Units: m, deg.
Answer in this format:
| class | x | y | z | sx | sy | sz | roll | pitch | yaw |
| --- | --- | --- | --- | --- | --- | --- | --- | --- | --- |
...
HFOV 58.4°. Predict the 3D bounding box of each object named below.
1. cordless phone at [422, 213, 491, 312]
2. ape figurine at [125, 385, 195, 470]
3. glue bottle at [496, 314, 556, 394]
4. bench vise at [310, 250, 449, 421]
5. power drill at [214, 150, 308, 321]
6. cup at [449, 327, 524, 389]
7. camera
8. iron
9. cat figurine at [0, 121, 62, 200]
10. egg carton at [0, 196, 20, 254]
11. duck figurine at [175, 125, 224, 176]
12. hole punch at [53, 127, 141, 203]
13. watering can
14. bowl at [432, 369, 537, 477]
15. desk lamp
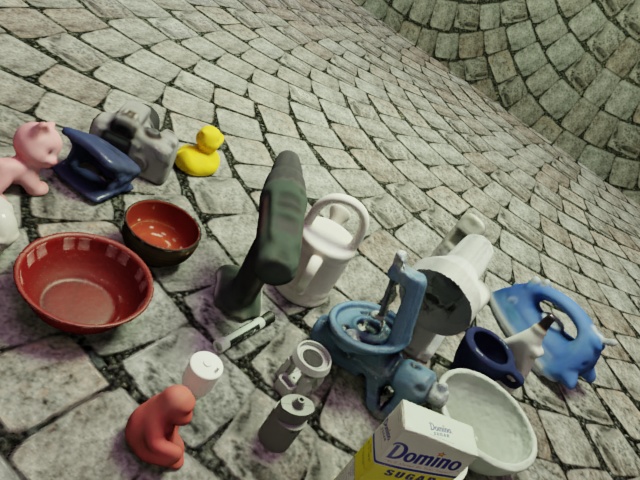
| class | x | y | z | sx | sy | sz | roll | pitch | yaw |
| --- | --- | --- | --- | --- | --- | --- | --- | --- | --- |
| cordless phone | 0.267 | 0.054 | 1.070 | 0.147 | 0.185 | 0.094 | 44 | 34 | 19 |
| ape figurine | -0.162 | 0.191 | 0.611 | 0.076 | 0.092 | 0.078 | 29 | 32 | -4 |
| glue bottle | 0.336 | 0.185 | 0.959 | 0.037 | 0.173 | 0.078 | -7 | 48 | -44 |
| bench vise | 0.109 | 0.129 | 0.801 | 0.207 | 0.219 | 0.122 | 32 | 32 | 2 |
| power drill | -0.081 | 0.003 | 0.826 | 0.076 | 0.208 | 0.229 | 19 | 34 | -19 |
| cup | 0.264 | 0.213 | 0.935 | 0.117 | 0.095 | 0.092 | 43 | 34 | 19 |
| camera | -0.310 | -0.189 | 1.000 | 0.143 | 0.100 | 0.137 | 24 | 33 | -11 |
| iron | 0.448 | 0.157 | 1.121 | 0.119 | 0.141 | 0.257 | -1 | 44 | -40 |
| cat figurine | -0.416 | -0.120 | 0.801 | 0.067 | 0.117 | 0.128 | 37 | 32 | 10 |
| egg carton | -0.450 | -0.033 | 0.698 | 0.150 | 0.069 | 0.107 | 35 | 32 | 7 |
| duck figurine | -0.219 | -0.173 | 1.069 | 0.077 | 0.086 | 0.105 | 39 | 33 | 13 |
| hole punch | -0.345 | -0.128 | 0.897 | 0.108 | 0.091 | 0.101 | 36 | 32 | 8 |
| watering can | 0.006 | 0.002 | 0.914 | 0.101 | 0.194 | 0.172 | 18 | 34 | -21 |
| bowl | 0.224 | 0.276 | 0.834 | 0.168 | 0.074 | 0.167 | 22 | 33 | -15 |
| desk lamp | 0.191 | 0.093 | 0.926 | 0.118 | 0.213 | 0.204 | 38 | 33 | 12 |
